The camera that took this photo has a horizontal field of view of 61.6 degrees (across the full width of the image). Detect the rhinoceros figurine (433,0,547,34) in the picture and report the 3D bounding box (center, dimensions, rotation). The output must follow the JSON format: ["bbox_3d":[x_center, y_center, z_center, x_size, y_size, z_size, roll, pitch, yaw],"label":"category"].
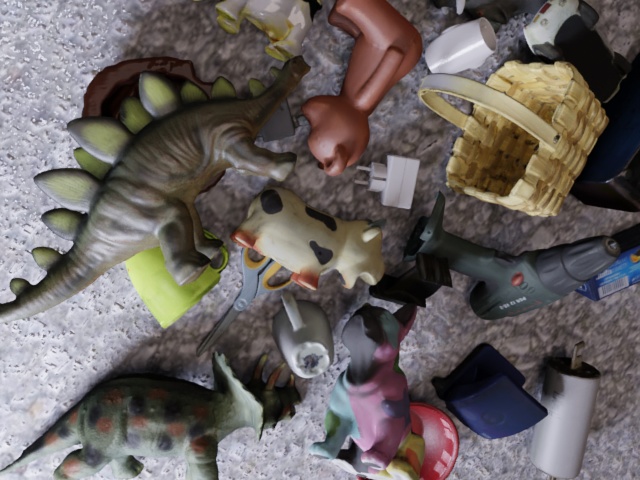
[{"bbox_3d":[0.234,-0.318,0.675,0.190,0.073,0.112,-2,114,-12],"label":"rhinoceros figurine"}]

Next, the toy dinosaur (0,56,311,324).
[{"bbox_3d":[-0.185,-0.048,0.584,0.198,0.105,0.471,43,82,-7],"label":"toy dinosaur"}]

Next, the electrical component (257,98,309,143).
[{"bbox_3d":[-0.059,-0.159,0.680,0.094,0.021,0.063,-14,104,-6],"label":"electrical component"}]

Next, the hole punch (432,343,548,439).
[{"bbox_3d":[0.255,0.237,0.796,0.142,0.092,0.116,40,97,-20],"label":"hole punch"}]

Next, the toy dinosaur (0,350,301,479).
[{"bbox_3d":[-0.222,0.235,0.700,0.405,0.131,0.192,2,90,-6],"label":"toy dinosaur"}]

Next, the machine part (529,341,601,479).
[{"bbox_3d":[0.377,0.273,0.830,0.079,0.079,0.243,3,103,-11],"label":"machine part"}]

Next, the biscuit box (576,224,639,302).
[{"bbox_3d":[0.471,0.020,0.796,0.203,0.063,0.059,-22,106,-4],"label":"biscuit box"}]

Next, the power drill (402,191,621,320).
[{"bbox_3d":[0.225,0.017,0.693,0.207,0.232,0.086,22,59,-3],"label":"power drill"}]

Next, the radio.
[{"bbox_3d":[0.431,-0.151,0.713,0.073,0.131,0.229,32,95,-14],"label":"radio"}]

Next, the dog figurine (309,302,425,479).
[{"bbox_3d":[0.081,0.190,0.706,0.191,0.109,0.219,44,53,-43],"label":"dog figurine"}]

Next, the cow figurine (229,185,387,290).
[{"bbox_3d":[-0.001,-0.002,0.690,0.195,0.085,0.127,32,83,-10],"label":"cow figurine"}]

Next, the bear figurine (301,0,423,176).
[{"bbox_3d":[0.029,-0.183,0.645,0.132,0.120,0.196,35,100,-12],"label":"bear figurine"}]

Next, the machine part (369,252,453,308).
[{"bbox_3d":[0.121,0.059,0.714,0.084,0.139,0.039,25,61,-11],"label":"machine part"}]

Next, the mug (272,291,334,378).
[{"bbox_3d":[-0.020,0.124,0.709,0.081,0.107,0.109,-17,107,-8],"label":"mug"}]

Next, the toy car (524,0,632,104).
[{"bbox_3d":[0.333,-0.236,0.690,0.201,0.056,0.073,24,112,-40],"label":"toy car"}]

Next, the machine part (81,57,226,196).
[{"bbox_3d":[-0.191,-0.131,0.646,0.179,0.056,0.179,-2,102,-9],"label":"machine part"}]

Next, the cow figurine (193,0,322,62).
[{"bbox_3d":[-0.083,-0.288,0.622,0.167,0.068,0.098,27,91,-18],"label":"cow figurine"}]
